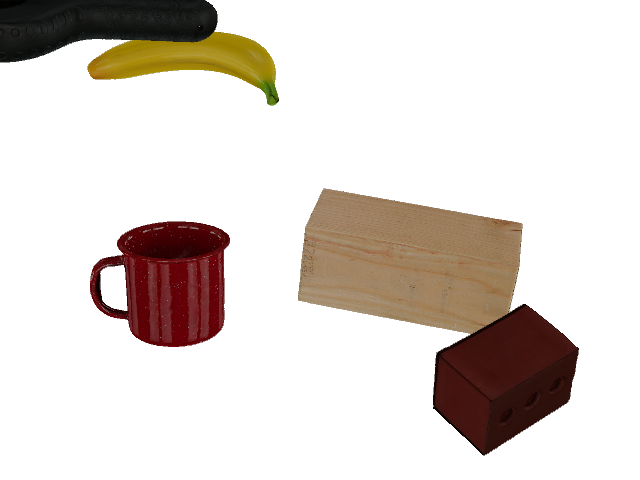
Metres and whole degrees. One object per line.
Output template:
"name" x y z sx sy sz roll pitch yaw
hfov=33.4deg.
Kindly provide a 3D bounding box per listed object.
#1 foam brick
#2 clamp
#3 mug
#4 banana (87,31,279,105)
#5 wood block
"foam brick" 0.117 0.087 0.676 0.078 0.053 0.051 -26 45 -26
"clamp" -0.159 -0.139 0.625 0.171 0.039 0.120 -11 31 -28
"mug" -0.134 0.038 0.894 0.117 0.081 0.093 -4 21 -13
"banana" -0.122 -0.170 1.007 0.198 0.037 0.069 9 45 18
"wood block" 0.090 0.022 1.068 0.206 0.090 0.090 10 30 8
